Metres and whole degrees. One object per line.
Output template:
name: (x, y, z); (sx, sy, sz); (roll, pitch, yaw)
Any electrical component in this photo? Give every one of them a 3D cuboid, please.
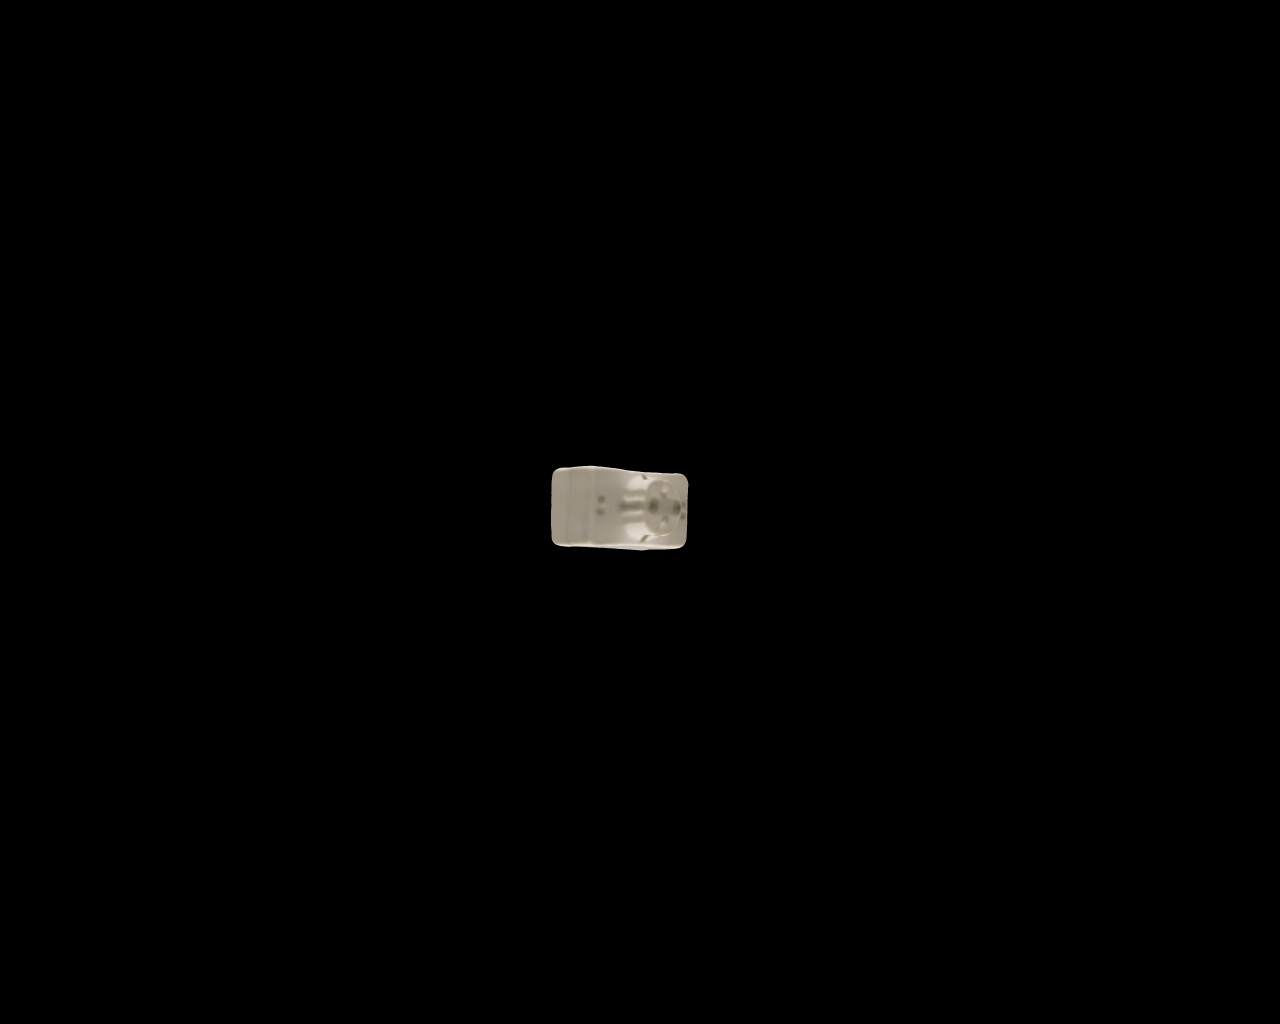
electrical component: (0.001, -0.003, 0.650); (0.083, 0.047, 0.075); (4, -6, -43)
